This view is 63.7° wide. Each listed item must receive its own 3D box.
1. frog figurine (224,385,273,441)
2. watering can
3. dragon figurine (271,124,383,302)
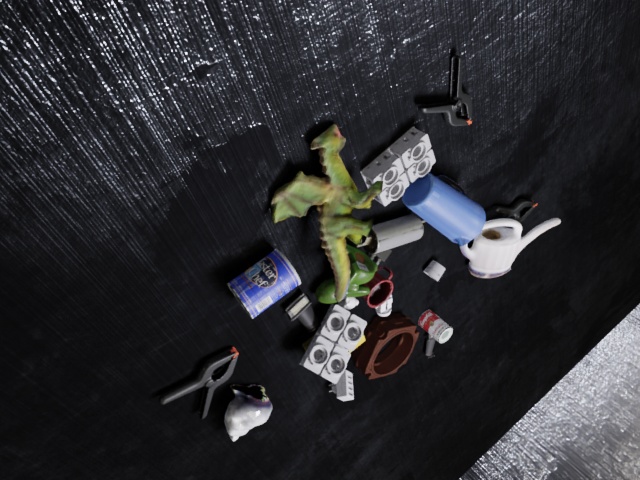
[{"bbox_3d":[-0.204,0.482,1.391,0.137,0.123,0.159,9,102,-63],"label":"frog figurine"},{"bbox_3d":[0.630,0.020,1.736,0.348,0.106,0.219,-5,127,-9],"label":"watering can"},{"bbox_3d":[0.004,-0.060,1.191,0.242,0.123,0.406,14,102,-10],"label":"dragon figurine"}]
